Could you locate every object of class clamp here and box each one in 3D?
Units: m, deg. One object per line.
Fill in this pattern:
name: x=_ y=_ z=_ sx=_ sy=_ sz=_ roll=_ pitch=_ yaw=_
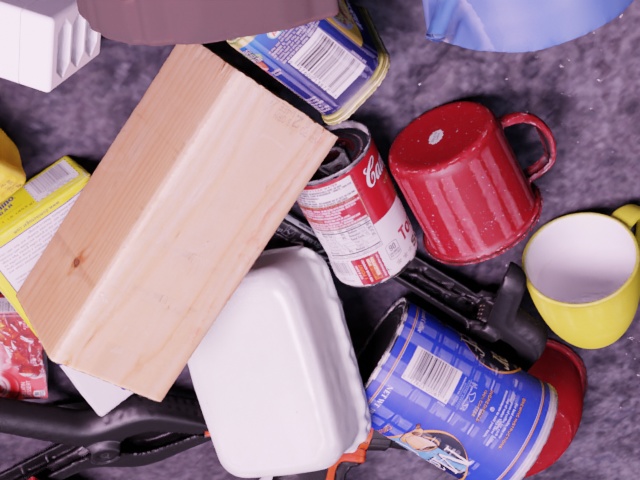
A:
clamp: x=-0.180 y=0.154 z=0.849 sx=0.210 sy=0.036 sz=0.164 roll=-10 pitch=146 yaw=-9
clamp: x=0.123 y=0.056 z=0.848 sx=0.039 sy=0.120 sz=0.171 roll=-58 pitch=144 yaw=-19

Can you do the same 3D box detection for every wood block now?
wood block: x=-0.095 y=-0.015 z=0.685 sx=0.090 sy=0.091 sz=0.206 roll=29 pitch=98 yaw=-38

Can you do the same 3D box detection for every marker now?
marker: x=-0.005 y=0.001 z=0.803 sx=0.121 sy=0.020 sz=0.020 roll=31 pitch=114 yaw=-31

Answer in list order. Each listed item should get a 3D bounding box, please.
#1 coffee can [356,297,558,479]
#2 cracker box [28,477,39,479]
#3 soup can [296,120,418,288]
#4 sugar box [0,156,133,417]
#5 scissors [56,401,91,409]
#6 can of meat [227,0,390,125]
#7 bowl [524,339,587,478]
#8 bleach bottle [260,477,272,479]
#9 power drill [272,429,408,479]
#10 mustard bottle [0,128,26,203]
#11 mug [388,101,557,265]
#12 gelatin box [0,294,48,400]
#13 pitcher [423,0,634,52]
coffee can: x=0.099 y=0.124 z=0.838 sx=0.140 sy=0.102 sz=0.103 roll=31 pitch=116 yaw=-4
cracker box: x=-0.224 y=0.300 z=0.920 sx=0.164 sy=0.072 sz=0.213 roll=-34 pitch=134 yaw=18
soup can: x=0.022 y=-0.024 z=0.756 sx=0.068 sy=0.068 sz=0.102 roll=-24 pitch=124 yaw=5
sugar box: x=-0.167 y=0.036 z=0.760 sx=0.093 sy=0.048 sz=0.176 roll=-36 pitch=132 yaw=-14
scissors: x=-0.261 y=0.132 z=0.840 sx=0.202 sy=0.016 sz=0.096 roll=-20 pitch=133 yaw=2
can of meat: x=-0.012 y=-0.130 z=0.652 sx=0.083 sy=0.102 sz=0.057 roll=34 pitch=113 yaw=-30
bowl: x=0.169 y=0.162 z=0.945 sx=0.162 sy=0.055 sz=0.162 roll=-7 pitch=128 yaw=-9
bleach bottle: x=0.022 y=0.300 z=1.006 sx=0.102 sy=0.068 sz=0.250 roll=-48 pitch=130 yaw=-3
power drill: x=0.013 y=0.214 z=0.881 sx=0.184 sy=0.057 sz=0.187 roll=9 pitch=79 yaw=-10
mustard bottle: x=-0.290 y=-0.018 z=0.679 sx=0.192 sy=0.058 sz=0.096 roll=-34 pitch=144 yaw=9
mug: x=0.110 y=-0.049 z=0.751 sx=0.117 sy=0.093 sz=0.081 roll=-27 pitch=123 yaw=8
gelatin box: x=-0.243 y=0.082 z=0.800 sx=0.073 sy=0.030 sz=0.089 roll=-2 pitch=126 yaw=-12
pitcher: x=0.102 y=-0.241 z=0.590 sx=0.145 sy=0.149 sz=0.243 roll=-11 pitch=126 yaw=14
